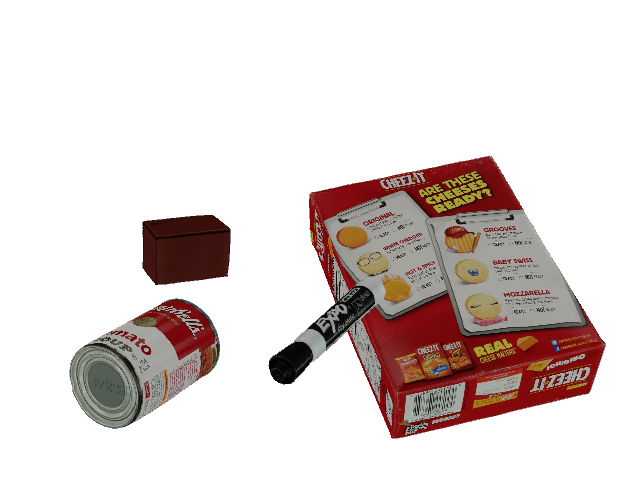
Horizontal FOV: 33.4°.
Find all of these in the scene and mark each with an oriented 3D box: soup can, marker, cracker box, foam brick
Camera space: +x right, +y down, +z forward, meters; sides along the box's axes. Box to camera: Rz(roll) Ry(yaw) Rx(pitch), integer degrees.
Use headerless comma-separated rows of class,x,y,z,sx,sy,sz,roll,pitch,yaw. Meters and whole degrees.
soup can,-0.133,0.092,0.812,0.069,0.068,0.102,0,16,30
marker,0.005,0.054,0.648,0.020,0.020,0.120,0,22,32
cracker box,0.098,0.039,0.842,0.164,0.072,0.214,-12,47,-12
foam brick,-0.135,0.008,1.072,0.078,0.051,0.053,-6,21,-23
